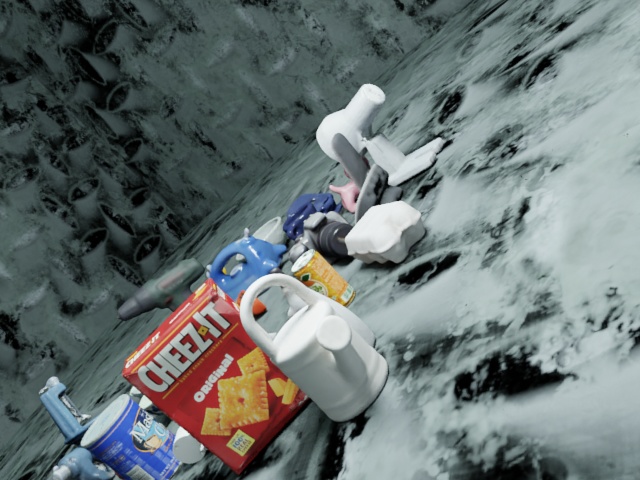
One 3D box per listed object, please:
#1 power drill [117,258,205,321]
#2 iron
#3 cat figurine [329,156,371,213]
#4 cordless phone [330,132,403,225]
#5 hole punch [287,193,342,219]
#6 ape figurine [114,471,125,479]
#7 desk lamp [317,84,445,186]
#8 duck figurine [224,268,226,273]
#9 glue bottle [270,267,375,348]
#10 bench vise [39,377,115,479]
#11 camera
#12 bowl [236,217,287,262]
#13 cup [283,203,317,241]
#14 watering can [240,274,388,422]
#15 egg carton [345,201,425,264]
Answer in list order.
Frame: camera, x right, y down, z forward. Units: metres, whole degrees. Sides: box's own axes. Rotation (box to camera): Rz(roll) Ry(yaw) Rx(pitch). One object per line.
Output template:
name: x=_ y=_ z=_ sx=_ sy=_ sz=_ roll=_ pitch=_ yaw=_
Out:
power drill: x=-0.348 y=0.167 z=1.419 sx=0.230 sy=0.208 sz=0.075 roll=-49 pitch=16 yaw=-19
iron: x=-0.209 y=0.078 z=1.431 sx=0.258 sy=0.141 sz=0.119 roll=-35 pitch=17 yaw=29
cat figurine: x=0.078 y=-0.147 z=1.344 sx=0.128 sy=0.118 sz=0.067 roll=-45 pitch=15 yaw=-5
cordless phone: x=0.071 y=-0.121 z=1.157 sx=0.094 sy=0.185 sz=0.147 roll=-34 pitch=18 yaw=31
hole punch: x=-0.014 y=-0.076 z=1.444 sx=0.101 sy=0.091 sz=0.109 roll=-28 pitch=22 yaw=46
ape figurine: x=-0.352 y=0.388 z=1.049 sx=0.078 sy=0.092 sz=0.076 roll=-45 pitch=15 yaw=-4
desk lamp: x=0.122 y=-0.223 z=1.248 sx=0.202 sy=0.214 sz=0.118 roll=-29 pitch=21 yaw=44
duck figurine: x=-0.277 y=0.107 z=1.640 sx=0.078 sy=0.086 sz=0.104 roll=-50 pitch=16 yaw=-24
glue bottle: x=-0.006 y=0.100 z=0.775 sx=0.078 sy=0.173 sz=0.037 roll=-36 pitch=17 yaw=27
bench vise: x=-0.490 y=0.385 z=1.169 sx=0.121 sy=0.220 sz=0.207 roll=-42 pitch=15 yaw=4
camera: x=0.010 y=0.004 z=1.139 sx=0.143 sy=0.101 sz=0.136 roll=-47 pitch=15 yaw=-11
bowl: x=-0.145 y=0.018 z=1.563 sx=0.167 sy=0.075 sz=0.167 roll=-40 pitch=15 yaw=14
cup: x=-0.028 y=-0.018 z=1.311 sx=0.091 sy=0.095 sz=0.118 roll=-34 pitch=18 yaw=33
watering can: x=-0.010 y=0.119 z=0.692 sx=0.172 sy=0.194 sz=0.101 roll=-30 pitch=20 yaw=42
egg carton: x=0.110 y=-0.010 z=0.979 sx=0.107 sy=0.069 sz=0.150 roll=-49 pitch=16 yaw=-20
